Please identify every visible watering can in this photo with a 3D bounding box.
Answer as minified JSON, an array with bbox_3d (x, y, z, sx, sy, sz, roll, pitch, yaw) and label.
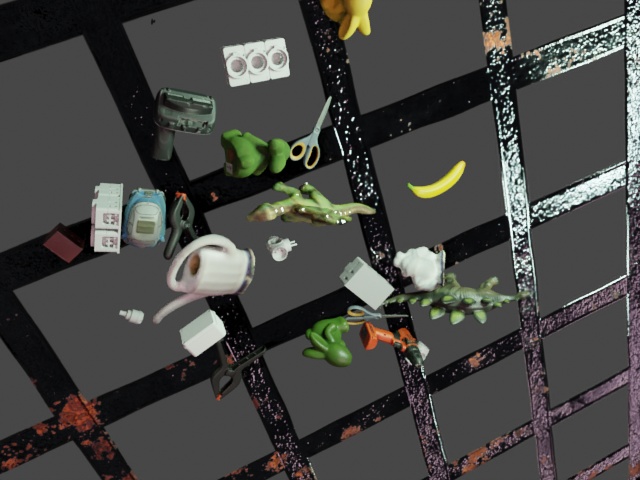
[{"bbox_3d":[-0.310,0.111,1.388,0.224,0.106,0.341,8,131,-35],"label":"watering can"}]

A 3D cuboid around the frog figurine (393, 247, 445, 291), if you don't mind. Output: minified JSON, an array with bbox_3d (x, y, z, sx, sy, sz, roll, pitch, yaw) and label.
[{"bbox_3d":[0.313,0.090,1.628,0.159,0.123,0.137,3,91,14],"label":"frog figurine"}]

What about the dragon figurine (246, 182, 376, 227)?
[{"bbox_3d":[0.004,-0.069,1.362,0.410,0.246,0.121,1,107,-19],"label":"dragon figurine"}]
